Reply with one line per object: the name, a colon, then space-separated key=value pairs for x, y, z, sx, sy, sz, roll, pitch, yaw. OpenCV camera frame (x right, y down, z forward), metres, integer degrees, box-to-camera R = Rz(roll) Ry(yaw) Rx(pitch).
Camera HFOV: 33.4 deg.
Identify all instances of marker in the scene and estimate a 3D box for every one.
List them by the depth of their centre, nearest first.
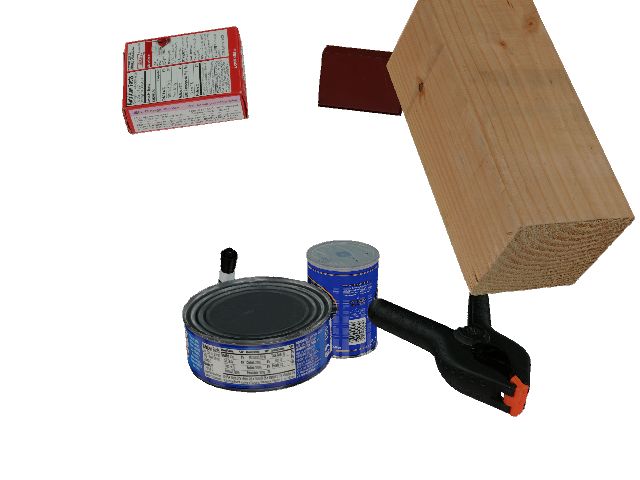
marker: x=-0.107 y=0.057 z=1.207 sx=0.020 sy=0.121 sz=0.020 roll=6 pitch=38 yaw=-5

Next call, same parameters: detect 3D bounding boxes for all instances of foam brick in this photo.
foam brick: x=0.039 y=-0.147 z=0.976 sx=0.078 sy=0.051 sz=0.053 roll=7 pitch=18 yaw=5

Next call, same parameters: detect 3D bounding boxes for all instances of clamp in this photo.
clamp: x=0.133 y=0.087 z=0.924 sx=0.120 sy=0.039 sz=0.172 roll=-18 pitch=39 yaw=-27

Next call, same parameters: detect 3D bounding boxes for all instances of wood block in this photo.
wood block: x=0.128 y=-0.075 z=0.765 sx=0.090 sy=0.206 sz=0.091 roll=-5 pitch=-30 yaw=-21

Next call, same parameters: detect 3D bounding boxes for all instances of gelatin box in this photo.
gelatin box: x=-0.100 y=-0.117 z=0.784 sx=0.089 sy=0.073 sz=0.030 roll=-8 pitch=-39 yaw=1

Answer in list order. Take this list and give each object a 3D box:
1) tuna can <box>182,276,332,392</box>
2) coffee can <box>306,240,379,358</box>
tuna can: x=-0.035 y=0.053 z=0.615 sx=0.086 sy=0.034 sz=0.086 roll=-2 pitch=22 yaw=1
coffee can: x=0.032 y=0.083 z=1.520 sx=0.103 sy=0.140 sz=0.103 roll=0 pitch=21 yaw=0
